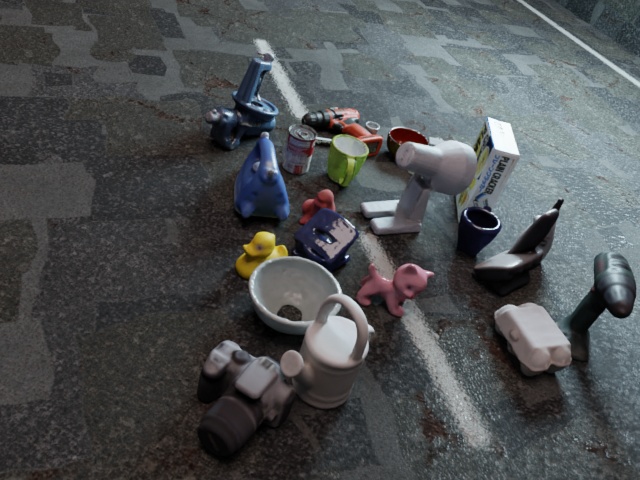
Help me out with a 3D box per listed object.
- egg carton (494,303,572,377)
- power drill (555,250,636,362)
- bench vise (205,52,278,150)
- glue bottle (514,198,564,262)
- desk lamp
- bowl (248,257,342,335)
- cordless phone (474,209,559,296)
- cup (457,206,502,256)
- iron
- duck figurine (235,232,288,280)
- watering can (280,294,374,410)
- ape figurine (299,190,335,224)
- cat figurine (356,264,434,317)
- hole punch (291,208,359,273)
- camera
[{"bbox_3d":[0.398,0.185,1.083,0.107,0.069,0.150,-3,43,-22],"label":"egg carton"},{"bbox_3d":[0.524,0.128,1.085,0.075,0.208,0.230,24,40,10],"label":"power drill"},{"bbox_3d":[-0.171,-0.330,1.368,0.121,0.220,0.208,26,40,12],"label":"bench vise"},{"bbox_3d":[0.499,-0.024,1.283,0.078,0.173,0.037,7,40,-11],"label":"glue bottle"},{"bbox_3d":[0.221,-0.123,1.269,0.204,0.213,0.117,-6,44,-25],"label":"desk lamp"},{"bbox_3d":[-0.048,0.110,1.010,0.167,0.075,0.167,10,40,-8],"label":"bowl"},{"bbox_3d":[0.417,0.014,1.199,0.148,0.185,0.094,-23,53,-38],"label":"cordless phone"},{"bbox_3d":[0.350,-0.020,1.287,0.091,0.095,0.118,27,40,12],"label":"cup"},{"bbox_3d":[-0.123,-0.157,1.244,0.119,0.141,0.258,4,41,-15],"label":"iron"},{"bbox_3d":[-0.106,0.022,1.084,0.105,0.086,0.077,-14,48,-32],"label":"duck figurine"},{"bbox_3d":[0.019,0.167,0.872,0.100,0.194,0.173,28,41,14],"label":"watering can"},{"bbox_3d":[0.003,-0.069,1.225,0.076,0.092,0.077,-13,48,-31],"label":"ape figurine"},{"bbox_3d":[0.145,0.079,1.081,0.128,0.118,0.067,17,39,0],"label":"cat figurine"},{"bbox_3d":[0.010,0.004,1.142,0.108,0.091,0.101,36,43,23],"label":"hole punch"},{"bbox_3d":[-0.123,0.228,0.824,0.143,0.101,0.137,29,41,15],"label":"camera"}]
